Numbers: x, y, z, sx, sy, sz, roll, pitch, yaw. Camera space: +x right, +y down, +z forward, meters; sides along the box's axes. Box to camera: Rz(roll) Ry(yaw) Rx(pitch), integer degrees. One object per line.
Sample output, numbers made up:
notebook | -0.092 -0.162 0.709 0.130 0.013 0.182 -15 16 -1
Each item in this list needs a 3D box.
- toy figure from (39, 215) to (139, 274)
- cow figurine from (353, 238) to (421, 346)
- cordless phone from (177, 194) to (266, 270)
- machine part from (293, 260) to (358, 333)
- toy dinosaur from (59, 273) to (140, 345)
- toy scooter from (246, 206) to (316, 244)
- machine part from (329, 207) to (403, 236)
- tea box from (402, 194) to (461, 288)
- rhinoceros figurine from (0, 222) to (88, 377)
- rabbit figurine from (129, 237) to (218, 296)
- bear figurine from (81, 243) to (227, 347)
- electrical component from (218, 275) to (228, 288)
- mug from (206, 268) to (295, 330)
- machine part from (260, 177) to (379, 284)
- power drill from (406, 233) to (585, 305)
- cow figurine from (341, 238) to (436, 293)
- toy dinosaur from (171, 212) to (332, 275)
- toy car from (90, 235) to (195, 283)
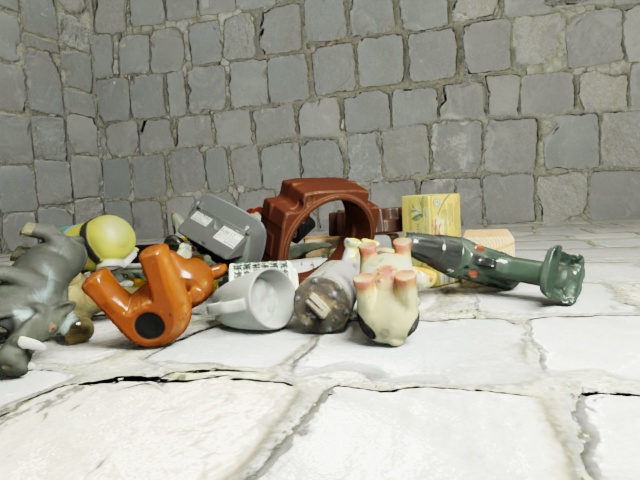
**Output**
toy figure | -0.365 0.010 0.830 0.180 0.089 0.082 -1 41 28
cow figurine | 0.086 0.065 0.674 0.086 0.127 0.195 -4 18 7
cordless phone | -0.153 0.017 0.930 0.147 0.089 0.184 27 -23 21
machine part | 0.015 0.075 0.753 0.079 0.079 0.243 -3 4 8
toy dinosaur | -0.389 0.086 0.766 0.471 0.105 0.199 7 -7 -34
toy scooter | -0.098 -0.037 1.183 0.075 0.135 0.184 -43 1 -42
machine part | 0.105 -0.040 1.124 0.179 0.056 0.179 -4 3 0
tea box | 0.210 -0.002 1.008 0.098 0.169 0.068 -5 4 -41
rhinoceros figurine | -0.331 0.066 0.616 0.112 0.190 0.073 29 -52 -23
rabbit figurine | -0.293 0.071 1.023 0.162 0.122 0.173 -18 -2 -35
bear figurine | -0.204 0.054 0.720 0.120 0.131 0.196 -22 18 11
electrical component | -0.146 0.081 1.011 0.078 0.045 0.102 2 7 42
mug | -0.104 0.088 0.724 0.107 0.080 0.109 -16 0 44
machine part | -0.002 -0.003 0.933 0.201 0.200 0.087 -6 26 -35
power drill | 0.265 0.039 0.804 0.232 0.086 0.207 17 -11 -36
cow figurine | 0.105 0.062 0.872 0.068 0.098 0.168 0 19 -46
toy dinosaur | -0.169 0.035 1.157 0.405 0.131 0.192 13 -28 13
toy car | -0.297 0.036 0.891 0.202 0.056 0.073 -3 34 26
